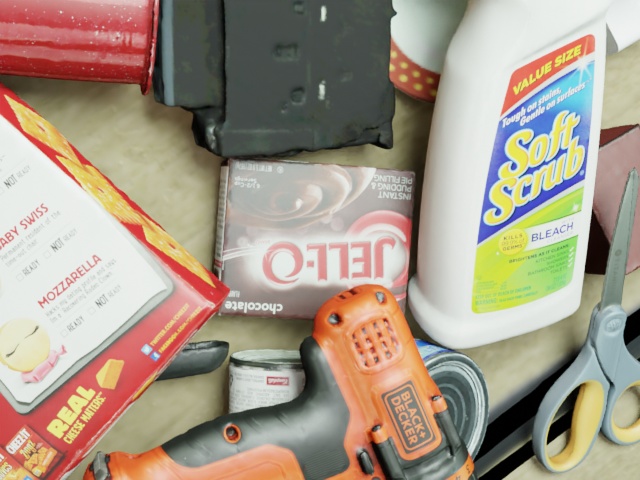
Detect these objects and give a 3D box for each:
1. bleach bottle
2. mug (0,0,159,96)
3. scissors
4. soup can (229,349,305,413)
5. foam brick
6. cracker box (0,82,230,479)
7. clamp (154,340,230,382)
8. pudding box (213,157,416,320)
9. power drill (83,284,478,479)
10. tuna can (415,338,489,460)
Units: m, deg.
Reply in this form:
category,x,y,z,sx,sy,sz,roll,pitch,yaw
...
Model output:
category,x,y,z,sx,sy,sz,roll,pitch,yaw
bleach bottle,0.098,-0.063,0.564,0.102,0.068,0.251,-14,126,-15
mug,-0.125,-0.132,0.533,0.081,0.093,0.117,2,69,-14
scissors,0.184,0.054,0.635,0.096,0.016,0.202,5,115,-25
soup can,-0.020,0.116,0.603,0.068,0.068,0.102,1,91,-12
foam brick,0.178,-0.024,0.649,0.051,0.053,0.078,-28,97,-10
cracker box,-0.178,0.017,0.528,0.213,0.072,0.164,42,94,0
clamp,-0.149,0.053,0.588,0.171,0.039,0.120,-28,90,-9
pudding box,-0.004,0.001,0.618,0.113,0.039,0.090,4,92,-12
power drill,-0.011,0.138,0.542,0.187,0.057,0.184,-25,97,-12
tuna can,0.059,0.102,0.618,0.085,0.034,0.086,-9,105,-39
